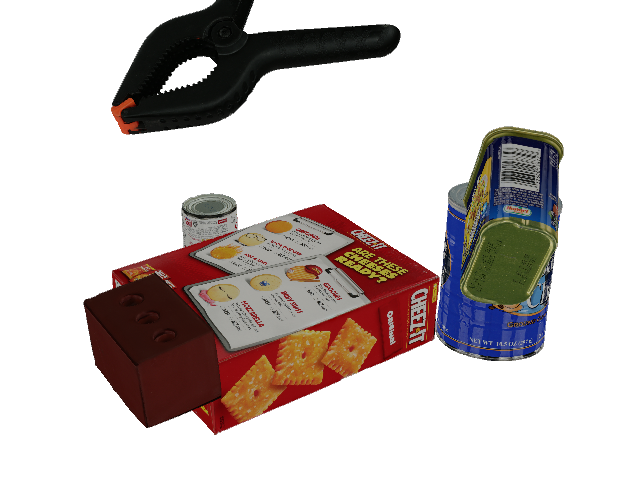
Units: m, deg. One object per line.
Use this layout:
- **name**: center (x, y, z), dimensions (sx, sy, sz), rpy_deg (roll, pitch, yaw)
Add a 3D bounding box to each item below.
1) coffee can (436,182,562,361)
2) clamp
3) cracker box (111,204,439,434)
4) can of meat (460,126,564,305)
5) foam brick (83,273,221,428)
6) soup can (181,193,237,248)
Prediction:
- **coffee can**: center (0.163, 0.026, 0.988), dimensions (0.103, 0.140, 0.103), rpy_deg (2, 21, -1)
- **clamp**: center (-0.057, -0.141, 0.786), dimensions (0.165, 0.210, 0.036), rpy_deg (41, -14, 24)
- **cracker box**: center (-0.037, 0.055, 0.868), dimensions (0.213, 0.072, 0.164), rpy_deg (-18, 34, -30)
- **can of meat**: center (0.133, -0.014, 0.750), dimensions (0.057, 0.084, 0.102), rpy_deg (11, -36, 0)
- **foam brick**: center (-0.103, 0.066, 0.653), dimensions (0.052, 0.051, 0.078), rpy_deg (-21, 38, -28)
- **soup can**: center (-0.133, 0.002, 1.296), dimensions (0.068, 0.102, 0.068), rpy_deg (0, 26, 0)
